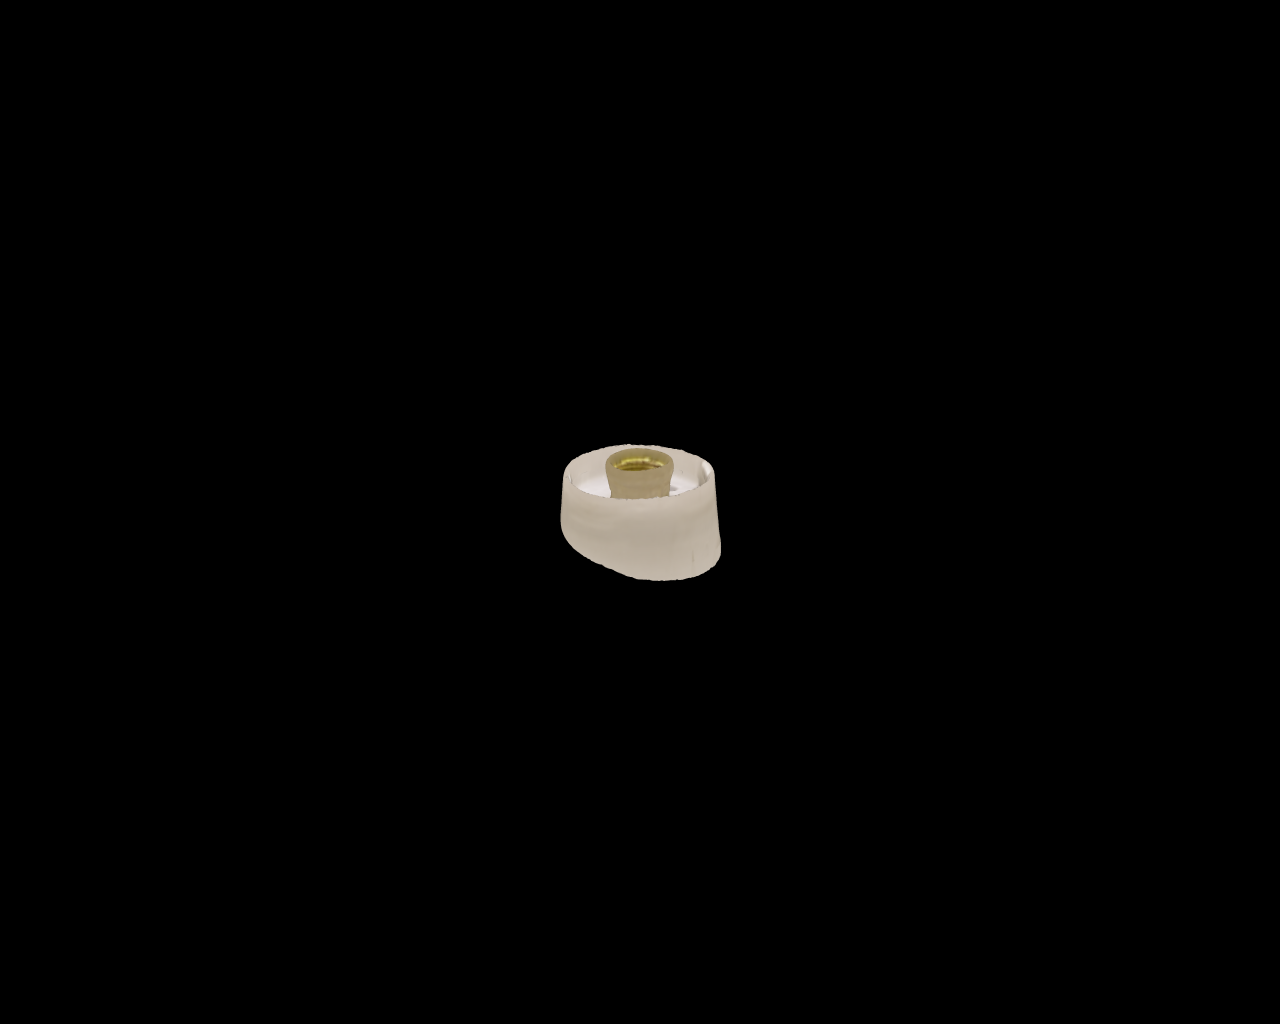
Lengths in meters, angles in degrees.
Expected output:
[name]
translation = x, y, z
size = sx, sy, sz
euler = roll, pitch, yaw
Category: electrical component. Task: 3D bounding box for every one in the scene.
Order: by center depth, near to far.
[electrical component]
translation = 0.001, -0.003, 0.650
size = 0.099, 0.064, 0.099
euler = 0, 24, 0
